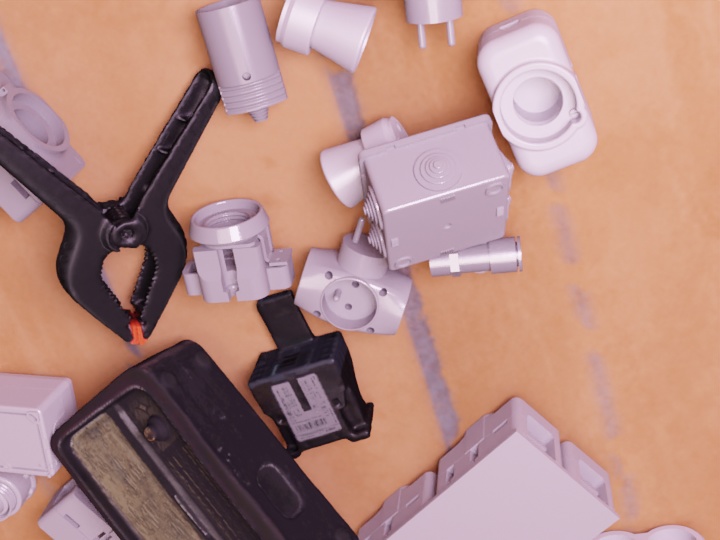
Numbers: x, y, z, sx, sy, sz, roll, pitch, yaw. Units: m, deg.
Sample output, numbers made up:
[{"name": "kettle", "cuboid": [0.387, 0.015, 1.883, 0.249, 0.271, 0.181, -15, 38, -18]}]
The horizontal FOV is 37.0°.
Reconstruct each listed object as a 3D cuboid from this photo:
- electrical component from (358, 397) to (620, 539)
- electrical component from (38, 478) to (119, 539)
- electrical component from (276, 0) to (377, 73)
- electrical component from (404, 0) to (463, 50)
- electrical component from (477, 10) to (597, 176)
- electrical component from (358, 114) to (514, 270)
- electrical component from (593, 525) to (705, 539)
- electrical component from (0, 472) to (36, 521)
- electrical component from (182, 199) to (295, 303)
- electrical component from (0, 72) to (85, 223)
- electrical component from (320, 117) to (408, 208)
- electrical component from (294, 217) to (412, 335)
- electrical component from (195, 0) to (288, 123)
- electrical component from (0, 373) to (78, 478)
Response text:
[{"name": "electrical component", "cuboid": [0.093, 0.196, 0.839, 0.105, 0.060, 0.186, 41, 113, -11]}, {"name": "electrical component", "cuboid": [-0.215, 0.214, 0.892, 0.056, 0.050, 0.089, -40, 104, 21]}, {"name": "electrical component", "cuboid": [-0.022, -0.158, 0.700, 0.055, 0.045, 0.045, 20, 115, -1]}, {"name": "electrical component", "cuboid": [0.045, -0.180, 0.682, 0.077, 0.043, 0.079, -4, 114, 9]}, {"name": "electrical component", "cuboid": [0.114, -0.113, 0.695, 0.054, 0.059, 0.095, -21, 110, 16]}, {"name": "electrical component", "cuboid": [0.050, -0.047, 0.704, 0.100, 0.048, 0.099, -17, 154, -3]}, {"name": "electrical component", "cuboid": [0.207, 0.252, 0.854, 0.138, 0.052, 0.073, -9, 113, 11]}, {"name": "electrical component", "cuboid": [-0.299, 0.186, 0.884, 0.048, 0.062, 0.048, 3, 115, 6]}, {"name": "electrical component", "cuboid": [-0.090, -0.015, 0.768, 0.078, 0.058, 0.057, -4, 117, 9]}, {"name": "electrical component", "cuboid": [-0.244, -0.089, 0.757, 0.056, 0.050, 0.089, -35, 106, 21]}, {"name": "electrical component", "cuboid": [0.007, -0.074, 0.735, 0.055, 0.045, 0.045, -26, 109, 17]}, {"name": "electrical component", "cuboid": [0.000, 0.000, 0.770, 0.077, 0.044, 0.079, 17, 115, -1]}, {"name": "electrical component", "cuboid": [-0.077, -0.138, 0.717, 0.043, 0.043, 0.081, -10, 112, 12]}, {"name": "electrical component", "cuboid": [-0.276, 0.119, 0.855, 0.096, 0.061, 0.061, 3, 115, 15]}]
